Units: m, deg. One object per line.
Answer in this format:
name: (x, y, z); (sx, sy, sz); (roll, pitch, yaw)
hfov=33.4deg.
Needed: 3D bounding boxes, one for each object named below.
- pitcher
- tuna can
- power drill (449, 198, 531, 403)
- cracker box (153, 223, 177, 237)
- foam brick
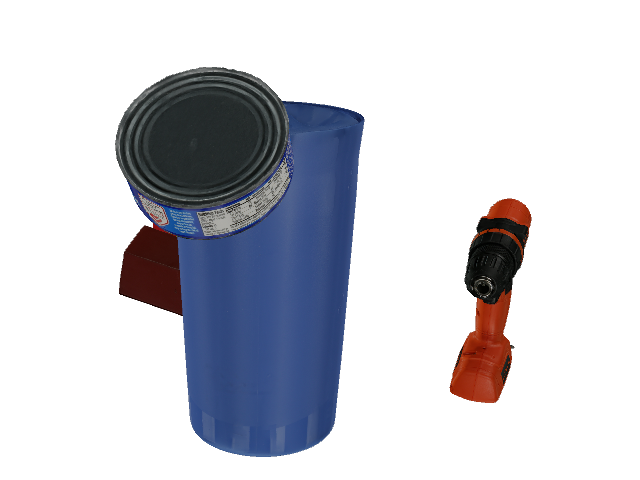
pitcher: (-0.037, 0.021, 0.768); (0.149, 0.243, 0.145); (-9, 20, -32)
tuna can: (-0.056, -0.043, 0.533); (0.086, 0.086, 0.034); (0, -32, 6)
power drill: (0.173, 0.068, 1.088); (0.057, 0.188, 0.184); (13, 27, 15)
cracker box: (-0.169, -0.015, 1.620); (0.164, 0.214, 0.072); (9, 18, 8)
foam brick: (-0.143, 0.030, 1.004); (0.078, 0.051, 0.053); (19, 33, 7)
